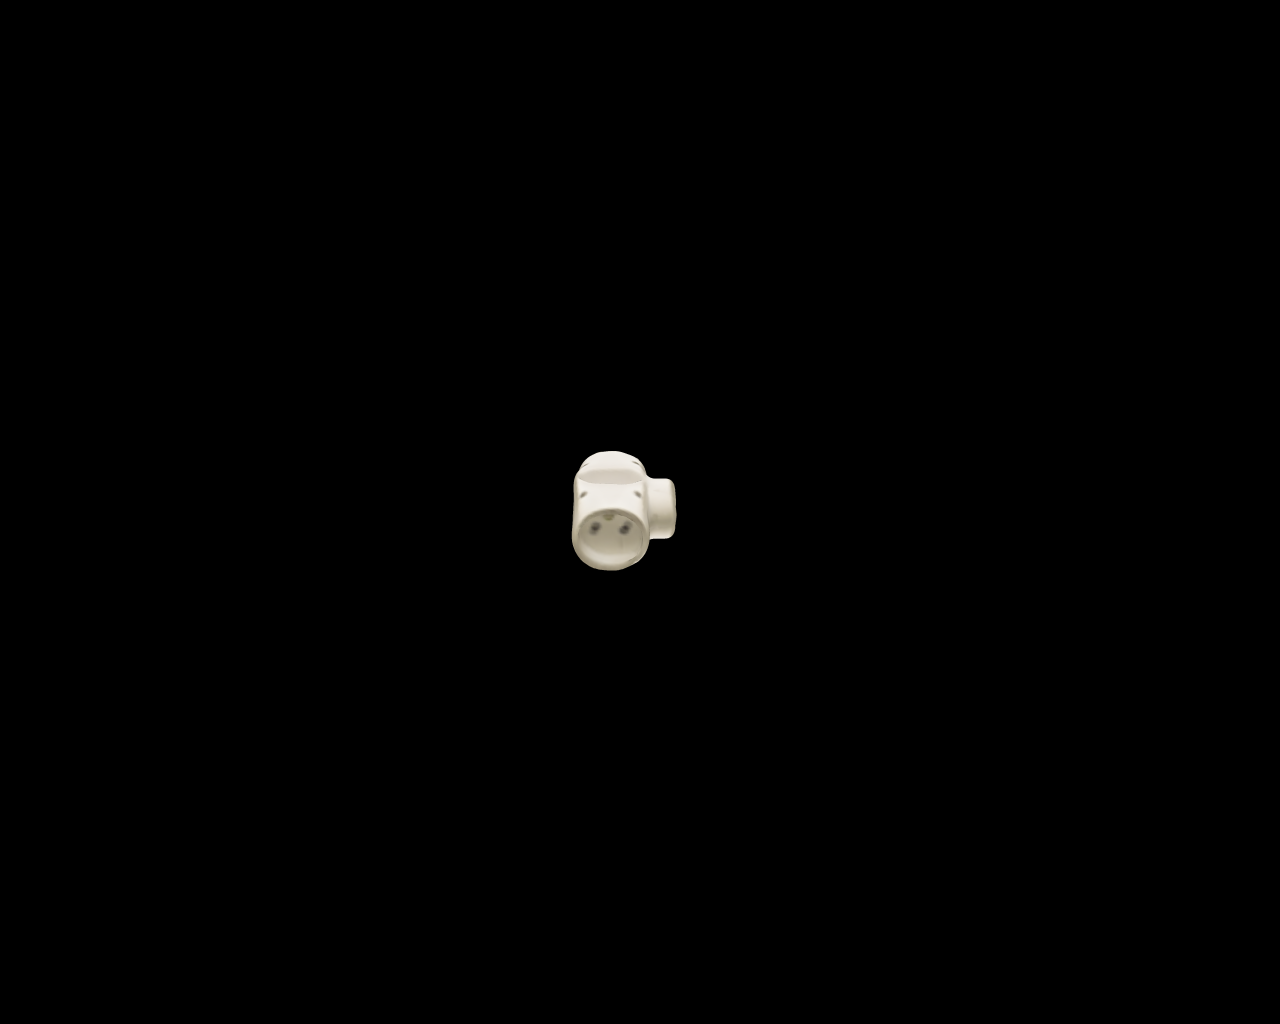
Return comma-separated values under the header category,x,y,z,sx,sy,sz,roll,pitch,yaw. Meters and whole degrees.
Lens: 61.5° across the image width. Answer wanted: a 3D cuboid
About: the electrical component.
category,x,y,z,sx,sy,sz,roll,pitch,yaw
electrical component,0.001,-0.003,0.650,0.079,0.043,0.077,0,29,0
